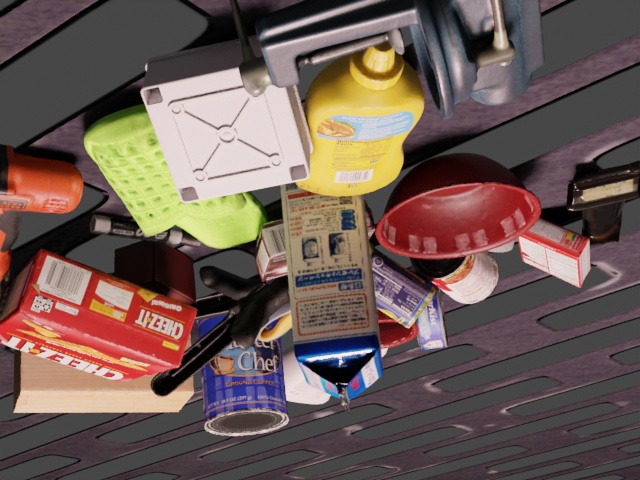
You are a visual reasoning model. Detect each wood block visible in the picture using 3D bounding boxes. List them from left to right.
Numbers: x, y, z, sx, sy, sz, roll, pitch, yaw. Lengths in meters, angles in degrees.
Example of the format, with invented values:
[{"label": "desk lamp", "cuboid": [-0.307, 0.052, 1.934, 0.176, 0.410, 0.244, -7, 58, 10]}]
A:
[{"label": "wood block", "cuboid": [-0.269, 0.159, 1.321, 0.205, 0.091, 0.090, 3, 154, -21]}]

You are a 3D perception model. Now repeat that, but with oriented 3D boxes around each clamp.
[{"label": "clamp", "cuboid": [-0.083, 0.085, 1.121, 0.165, 0.036, 0.209, -33, -172, 36]}, {"label": "clamp", "cuboid": [-0.083, 0.061, 1.221, 0.171, 0.039, 0.120, -3, 160, -22]}]

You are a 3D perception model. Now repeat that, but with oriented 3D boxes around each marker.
[{"label": "marker", "cuboid": [-0.171, -0.008, 1.074, 0.120, 0.020, 0.020, 9, 151, -30]}]

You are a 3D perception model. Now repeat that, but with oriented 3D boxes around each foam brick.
[{"label": "foam brick", "cuboid": [-0.174, 0.038, 1.133, 0.051, 0.053, 0.078, -18, 152, 22]}]

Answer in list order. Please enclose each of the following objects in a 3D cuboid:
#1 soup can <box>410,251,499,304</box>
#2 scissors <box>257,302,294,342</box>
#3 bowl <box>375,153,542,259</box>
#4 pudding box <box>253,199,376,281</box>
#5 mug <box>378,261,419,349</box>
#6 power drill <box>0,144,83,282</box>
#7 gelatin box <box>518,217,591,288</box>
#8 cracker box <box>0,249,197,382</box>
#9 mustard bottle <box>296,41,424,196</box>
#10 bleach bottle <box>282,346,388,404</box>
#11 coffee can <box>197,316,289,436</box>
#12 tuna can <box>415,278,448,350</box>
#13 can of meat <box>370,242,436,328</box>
[{"label": "soup can", "cuboid": [0.149, 0.025, 1.166, 0.069, 0.068, 0.102, -18, 153, 23]}, {"label": "scissors", "cuboid": [0.004, 0.064, 1.218, 0.096, 0.016, 0.202, 9, 142, -44]}, {"label": "bowl", "cuboid": [0.131, -0.039, 1.041, 0.162, 0.055, 0.162, -5, 155, -3]}, {"label": "pudding box", "cuboid": [-0.007, 0.001, 1.076, 0.113, 0.039, 0.090, -13, 164, -12]}, {"label": "mug", "cuboid": [0.057, 0.079, 1.240, 0.093, 0.081, 0.117, 7, 151, -26]}, {"label": "power drill", "cuboid": [-0.326, -0.024, 0.956, 0.184, 0.057, 0.188, 8, 151, -29]}, {"label": "gelatin box", "cuboid": [0.257, 0.011, 1.167, 0.073, 0.030, 0.089, 26, 166, 24]}, {"label": "cracker box", "cuboid": [-0.240, 0.086, 1.096, 0.164, 0.072, 0.214, 23, 160, -19]}, {"label": "mustard bottle", "cuboid": [0.034, -0.104, 0.875, 0.096, 0.058, 0.192, -3, 155, -10]}, {"label": "bleach bottle", "cuboid": [0.039, 0.142, 1.396, 0.102, 0.068, 0.251, 11, 147, -35]}, {"label": "coffee can", "cuboid": [-0.095, 0.156, 1.298, 0.103, 0.140, 0.103, -6, 155, -3]}, {"label": "tuna can", "cuboid": [0.130, 0.088, 1.274, 0.034, 0.086, 0.086, -8, 155, 8]}, {"label": "can of meat", "cuboid": [0.073, 0.048, 1.136, 0.084, 0.057, 0.102, 33, -179, 1]}]
